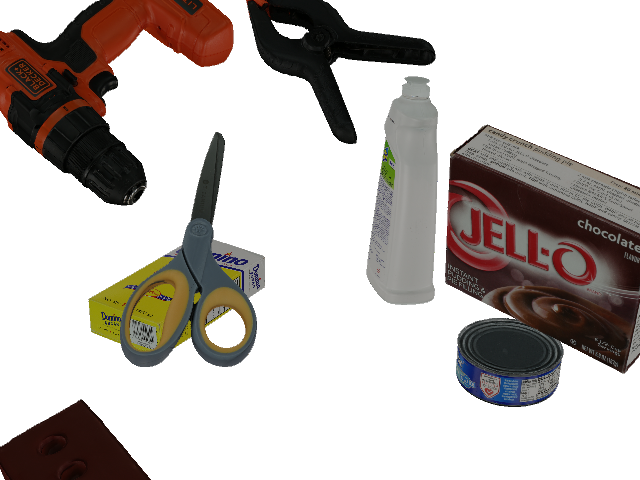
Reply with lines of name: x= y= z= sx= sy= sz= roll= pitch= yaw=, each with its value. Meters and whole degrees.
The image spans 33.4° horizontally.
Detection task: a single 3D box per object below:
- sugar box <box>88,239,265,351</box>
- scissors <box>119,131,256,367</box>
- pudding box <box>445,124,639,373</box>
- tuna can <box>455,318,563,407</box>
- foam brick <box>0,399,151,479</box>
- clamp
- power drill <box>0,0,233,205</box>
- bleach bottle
sugar box: x=-0.143 y=0.053 z=1.094 sx=0.093 sy=0.048 sz=0.175 roll=17 pitch=32 yaw=27
scissors: x=-0.068 y=0.008 z=0.727 sx=0.096 sy=0.201 sz=0.016 roll=20 pitch=-37 yaw=7
pudding box: x=0.118 y=0.003 z=0.538 sx=0.114 sy=0.090 sz=0.039 roll=26 pitch=50 yaw=29
tuna can: x=0.154 y=0.100 z=0.878 sx=0.086 sy=0.034 sz=0.086 roll=1 pitch=27 yaw=0
foam brick: x=-0.115 y=0.128 z=0.521 sx=0.052 sy=0.051 sz=0.078 roll=-29 pitch=42 yaw=-25
clamp: x=0.011 y=-0.169 z=0.924 sx=0.120 sy=0.171 sz=0.039 roll=-36 pitch=-21 yaw=-21
power drill: x=-0.157 y=-0.130 z=0.830 sx=0.187 sy=0.184 sz=0.057 roll=-41 pitch=-13 yaw=-32
bleach bottle: x=0.101 y=-0.060 z=1.222 sx=0.068 sy=0.251 sz=0.103 roll=-2 pitch=23 yaw=-16
